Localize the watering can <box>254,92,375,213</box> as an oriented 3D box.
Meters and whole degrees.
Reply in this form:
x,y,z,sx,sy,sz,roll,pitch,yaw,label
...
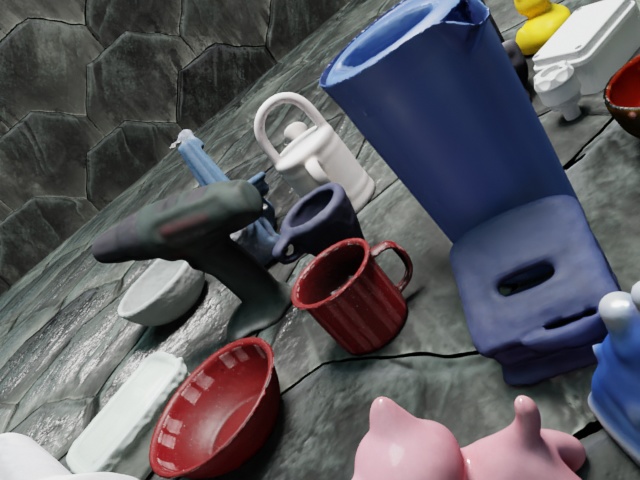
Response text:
x,y,z,sx,sy,sz,roll,pitch,yaw,label
-0.019,-0.122,0.821,0.101,0.194,0.172,-46,24,-12,watering can

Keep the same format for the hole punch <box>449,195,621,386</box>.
x,y,z,sx,sy,sz,roll,pitch,yaw,label
0.157,0.035,0.410,0.108,0.091,0.101,-28,26,26,hole punch

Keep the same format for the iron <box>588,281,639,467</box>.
x,y,z,sx,sy,sz,roll,pitch,yaw,label
0.204,0.060,0.230,0.119,0.142,0.257,-51,26,-23,iron

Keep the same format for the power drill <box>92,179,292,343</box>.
x,y,z,sx,sy,sz,roll,pitch,yaw,label
-0.143,0.029,0.721,0.229,0.209,0.075,-30,26,22,power drill

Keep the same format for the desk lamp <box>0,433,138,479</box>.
x,y,z,sx,sy,sz,roll,pitch,yaw,label
-0.141,0.218,0.378,0.118,0.214,0.202,-51,26,-24,desk lamp

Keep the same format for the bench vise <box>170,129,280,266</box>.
x,y,z,sx,sy,sz,roll,pitch,yaw,label
-0.135,-0.074,0.878,0.121,0.220,0.207,-43,24,-6,bench vise

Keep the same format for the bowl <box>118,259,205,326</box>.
x,y,z,sx,sy,sz,roll,pitch,yaw,label
-0.247,0.085,0.948,0.167,0.075,0.167,-33,24,17,bowl

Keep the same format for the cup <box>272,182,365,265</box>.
x,y,z,sx,sy,sz,roll,pitch,yaw,label
0.006,0.002,0.688,0.118,0.095,0.091,-48,25,-17,cup

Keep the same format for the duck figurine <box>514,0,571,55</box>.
x,y,z,sx,sy,sz,roll,pitch,yaw,label
0.311,-0.329,0.831,0.105,0.086,0.077,-50,25,-22,duck figurine

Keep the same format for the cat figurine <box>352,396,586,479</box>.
x,y,z,sx,sy,sz,roll,pitch,yaw,label
0.076,0.130,0.328,0.127,0.118,0.067,-32,25,19,cat figurine

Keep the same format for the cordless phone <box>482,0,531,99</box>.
x,y,z,sx,sy,sz,roll,pitch,yaw,label
0.175,-0.234,0.740,0.147,0.185,0.094,-34,24,15,cordless phone
